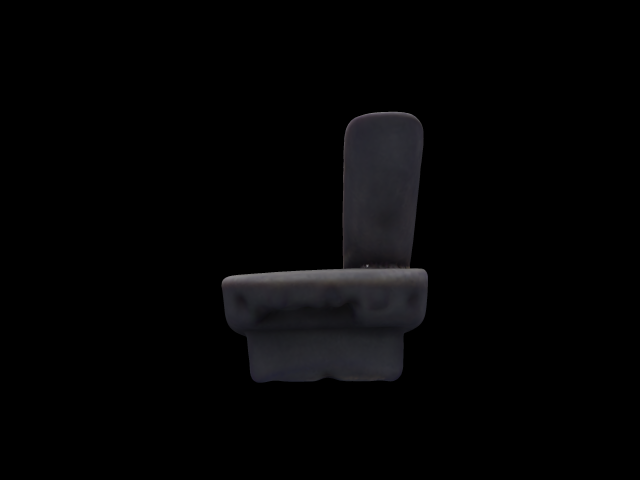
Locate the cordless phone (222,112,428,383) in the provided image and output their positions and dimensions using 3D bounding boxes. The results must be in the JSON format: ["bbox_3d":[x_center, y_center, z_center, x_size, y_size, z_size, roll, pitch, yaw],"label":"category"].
[{"bbox_3d":[0.004,0.001,0.400,0.147,0.185,0.094,-3,26,-7],"label":"cordless phone"}]
